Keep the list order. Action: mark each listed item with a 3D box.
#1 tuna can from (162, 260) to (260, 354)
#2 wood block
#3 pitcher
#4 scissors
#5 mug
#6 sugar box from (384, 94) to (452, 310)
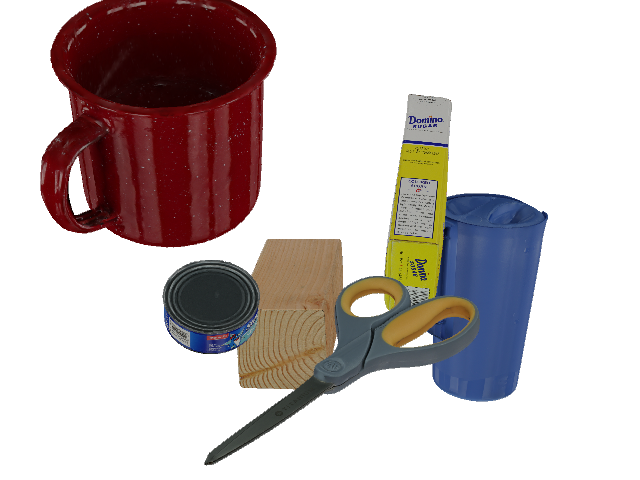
[{"bbox_3d":[-0.097,0.059,0.952,0.086,0.086,0.034,0,-44,-7],"label":"tuna can"},{"bbox_3d":[-0.028,0.074,1.156,0.091,0.090,0.206,1,20,6],"label":"wood block"},{"bbox_3d":[0.190,0.071,1.311,0.149,0.243,0.144,8,20,14],"label":"pitcher"},{"bbox_3d":[0.002,0.065,0.615,0.201,0.016,0.096,-19,33,-28],"label":"scissors"},{"bbox_3d":[-0.073,-0.045,0.463,0.093,0.081,0.117,27,48,22],"label":"mug"},{"bbox_3d":[0.085,-0.033,0.911,0.048,0.176,0.093,8,-40,7],"label":"sugar box"}]
